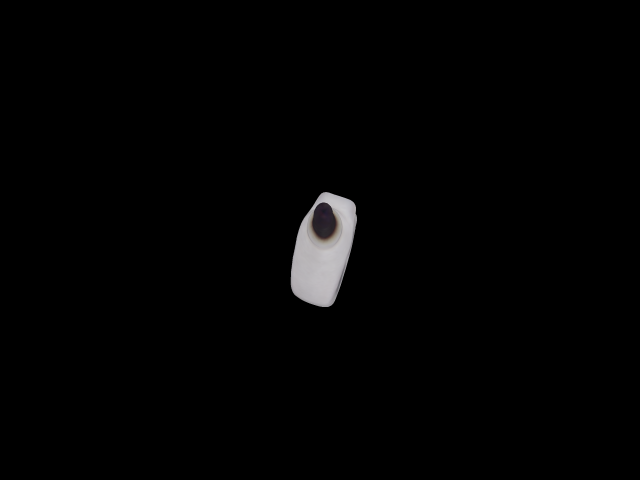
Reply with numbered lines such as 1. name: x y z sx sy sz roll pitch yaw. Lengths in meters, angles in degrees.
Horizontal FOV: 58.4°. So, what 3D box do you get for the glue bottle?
1. glue bottle: 0.004 0.001 0.400 0.037 0.173 0.078 18 79 4
